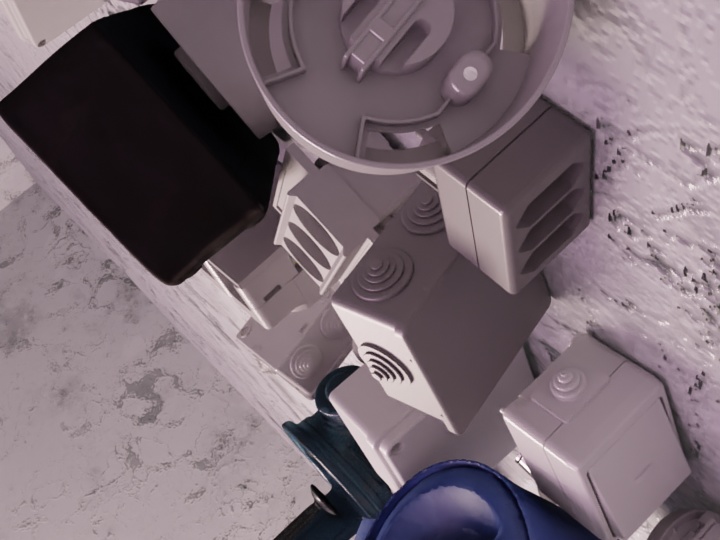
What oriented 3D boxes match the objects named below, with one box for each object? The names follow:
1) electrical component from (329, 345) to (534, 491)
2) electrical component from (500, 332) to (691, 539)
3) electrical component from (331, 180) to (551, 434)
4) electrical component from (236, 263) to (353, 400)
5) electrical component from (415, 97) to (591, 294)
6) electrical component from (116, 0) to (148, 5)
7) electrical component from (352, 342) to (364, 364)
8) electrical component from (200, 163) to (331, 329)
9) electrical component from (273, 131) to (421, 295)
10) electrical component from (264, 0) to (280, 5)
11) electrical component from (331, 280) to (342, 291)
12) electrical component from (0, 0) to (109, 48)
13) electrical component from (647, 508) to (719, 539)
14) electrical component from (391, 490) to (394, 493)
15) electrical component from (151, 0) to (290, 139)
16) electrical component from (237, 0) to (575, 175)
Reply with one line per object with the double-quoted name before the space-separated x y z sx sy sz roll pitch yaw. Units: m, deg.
"electrical component" 0.051 0.083 0.657 0.056 0.109 0.108 41 166 39
"electrical component" 0.119 0.082 0.533 0.061 0.062 0.096 36 163 44
"electrical component" 0.040 0.015 0.512 0.048 0.099 0.099 21 153 38
"electrical component" -0.049 0.049 0.909 0.048 0.099 0.100 41 173 -34
"electrical component" 0.048 -0.041 0.429 0.077 0.047 0.065 41 166 27
"electrical component" -0.157 -0.185 0.611 0.047 0.076 0.083 29 157 55
"electrical component" 0.022 0.059 0.838 0.046 0.040 0.040 15 146 57
"electrical component" -0.083 -0.032 0.795 0.150 0.089 0.061 36 163 43
"electrical component" -0.008 -0.032 0.605 0.078 0.063 0.121 47 167 2
"electrical component" -0.055 -0.144 0.486 0.046 0.040 0.040 35 163 25
"electrical component" 0.000 0.000 0.719 0.077 0.044 0.079 41 166 29
"electrical component" -0.222 -0.214 0.738 0.057 0.078 0.113 49 168 9
"electrical component" 0.184 0.158 0.557 0.078 0.058 0.057 54 163 -26
"electrical component" 0.062 0.135 0.799 0.048 0.099 0.099 31 163 16
"electrical component" -0.063 -0.121 0.577 0.099 0.064 0.099 50 -179 -1
"electrical component" 0.011 -0.079 0.337 0.099 0.099 0.064 48 173 -1
